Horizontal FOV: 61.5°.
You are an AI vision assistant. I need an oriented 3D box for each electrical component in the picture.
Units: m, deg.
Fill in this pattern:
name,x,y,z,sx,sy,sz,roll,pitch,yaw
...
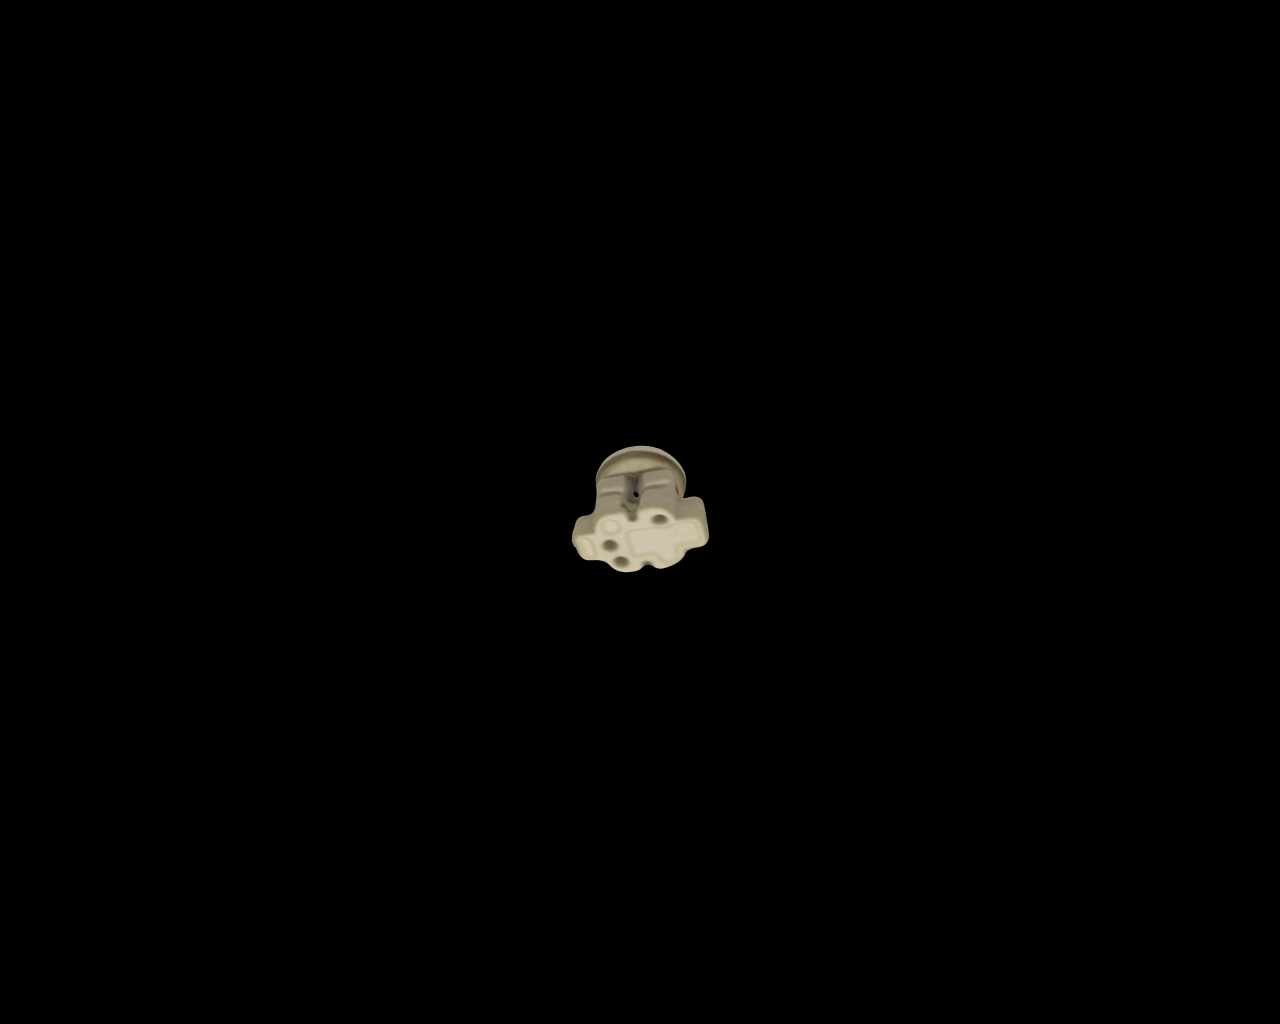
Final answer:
name,x,y,z,sx,sy,sz,roll,pitch,yaw
electrical component,0.001,-0.003,0.650,0.078,0.058,0.057,-9,44,9
